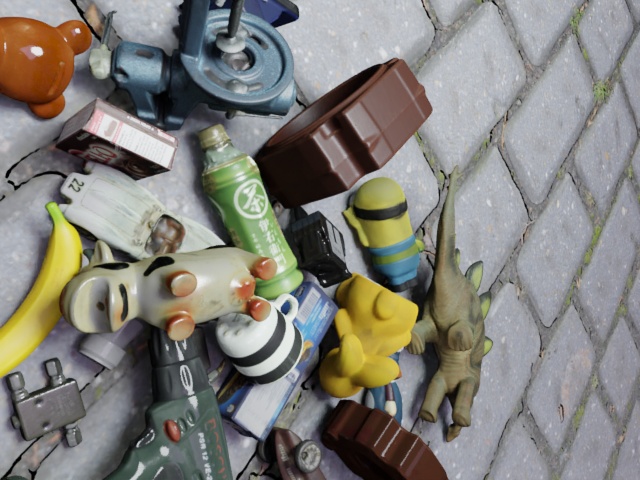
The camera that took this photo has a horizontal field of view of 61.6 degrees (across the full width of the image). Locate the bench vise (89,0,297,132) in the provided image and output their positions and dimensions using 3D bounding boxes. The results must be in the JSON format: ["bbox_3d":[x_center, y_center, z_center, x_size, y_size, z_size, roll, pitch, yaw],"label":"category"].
[{"bbox_3d":[-0.118,-0.200,0.540,0.224,0.240,0.129,16,64,-13],"label":"bench vise"}]

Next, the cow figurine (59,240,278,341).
[{"bbox_3d":[-0.155,0.045,0.534,0.195,0.127,0.085,-9,108,-42],"label":"cow figurine"}]

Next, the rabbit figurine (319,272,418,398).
[{"bbox_3d":[0.062,0.146,0.736,0.122,0.162,0.173,32,93,-8],"label":"rabbit figurine"}]

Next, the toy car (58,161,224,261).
[{"bbox_3d":[-0.189,-0.009,0.596,0.201,0.056,0.073,37,64,-32],"label":"toy car"}]

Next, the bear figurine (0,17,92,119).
[{"bbox_3d":[-0.321,-0.185,0.480,0.132,0.120,0.196,38,22,15],"label":"bear figurine"}]

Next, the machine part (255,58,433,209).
[{"bbox_3d":[0.025,-0.138,0.689,0.201,0.202,0.087,-47,112,-31],"label":"machine part"}]

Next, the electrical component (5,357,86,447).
[{"bbox_3d":[-0.272,0.168,0.534,0.063,0.021,0.094,-19,100,-39],"label":"electrical component"}]

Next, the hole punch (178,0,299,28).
[{"bbox_3d":[-0.099,-0.250,0.649,0.115,0.142,0.092,15,81,-50],"label":"hole punch"}]

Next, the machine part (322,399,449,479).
[{"bbox_3d":[0.085,0.294,0.727,0.056,0.179,0.179,-48,116,-29],"label":"machine part"}]

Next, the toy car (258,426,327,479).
[{"bbox_3d":[-0.013,0.324,0.691,0.053,0.089,0.202,-42,113,-38],"label":"toy car"}]

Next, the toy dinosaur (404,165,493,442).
[{"bbox_3d":[0.213,0.126,0.863,0.198,0.105,0.470,-40,130,-54],"label":"toy dinosaur"}]

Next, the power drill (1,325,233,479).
[{"bbox_3d":[-0.185,0.205,0.521,0.207,0.086,0.232,-23,94,-52],"label":"power drill"}]

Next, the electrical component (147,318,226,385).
[{"bbox_3d":[-0.153,0.127,0.621,0.078,0.045,0.102,-5,89,-41],"label":"electrical component"}]

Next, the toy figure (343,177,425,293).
[{"bbox_3d":[0.108,-0.008,0.821,0.082,0.089,0.180,-28,102,-46],"label":"toy figure"}]

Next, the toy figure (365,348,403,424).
[{"bbox_3d":[0.099,0.217,0.810,0.058,0.064,0.154,7,81,-38],"label":"toy figure"}]

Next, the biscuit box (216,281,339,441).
[{"bbox_3d":[-0.055,0.147,0.689,0.059,0.063,0.203,47,59,-26],"label":"biscuit box"}]

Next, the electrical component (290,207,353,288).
[{"bbox_3d":[-0.001,-0.002,0.721,0.074,0.048,0.119,46,27,-46],"label":"electrical component"}]
